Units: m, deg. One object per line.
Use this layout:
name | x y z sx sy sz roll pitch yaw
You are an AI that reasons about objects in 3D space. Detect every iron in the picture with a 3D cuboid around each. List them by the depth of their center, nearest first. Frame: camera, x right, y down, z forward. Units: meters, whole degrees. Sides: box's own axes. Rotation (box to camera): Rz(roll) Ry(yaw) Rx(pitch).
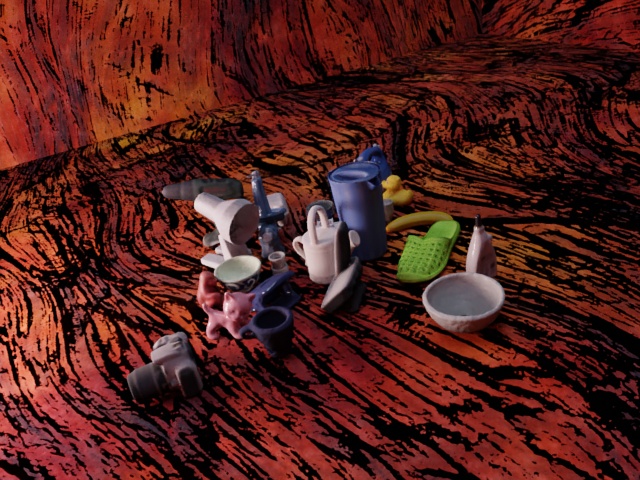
iron | 0.167 -0.241 1.867 0.118 0.142 0.259 4 32 27

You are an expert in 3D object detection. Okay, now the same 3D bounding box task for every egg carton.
egg carton | -0.153 -0.093 1.793 0.107 0.069 0.150 -14 28 -4

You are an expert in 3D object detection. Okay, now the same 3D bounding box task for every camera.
camera | -0.325 0.263 1.179 0.137 0.101 0.142 -20 29 -15

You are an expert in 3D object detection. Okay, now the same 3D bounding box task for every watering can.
watering can | 0.014 0.004 1.423 0.172 0.194 0.101 -9 29 6

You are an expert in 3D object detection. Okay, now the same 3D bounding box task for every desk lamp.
desk lamp | -0.254 -0.023 1.552 0.202 0.214 0.118 12 36 37

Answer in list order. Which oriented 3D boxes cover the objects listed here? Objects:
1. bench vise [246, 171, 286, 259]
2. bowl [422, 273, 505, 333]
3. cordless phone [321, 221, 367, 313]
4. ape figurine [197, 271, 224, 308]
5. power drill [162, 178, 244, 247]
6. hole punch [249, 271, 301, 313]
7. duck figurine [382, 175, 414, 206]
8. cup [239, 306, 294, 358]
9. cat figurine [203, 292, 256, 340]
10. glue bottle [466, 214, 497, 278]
bench vise | -0.144 -0.074 1.598 0.122 0.220 0.206 -21 30 -17
bowl | 0.299 0.142 1.191 0.167 0.075 0.167 -9 28 5
cordless phone | 0.044 0.062 1.316 0.094 0.185 0.147 -3 30 16
ape figurine | -0.274 0.120 1.429 0.076 0.092 0.078 -8 29 7
power drill | -0.331 -0.091 1.710 0.230 0.209 0.075 -16 29 -8
hole punch | -0.116 0.121 1.367 0.100 0.091 0.109 14 38 39
duck figurine | 0.233 -0.155 1.744 0.104 0.086 0.078 10 35 35
cup | -0.105 0.205 1.206 0.118 0.095 0.091 -17 29 -10
cat figurine | -0.205 0.161 1.300 0.127 0.118 0.067 -5 29 13
glue bottle | 0.361 0.018 1.288 0.078 0.173 0.037 -27 32 -26
